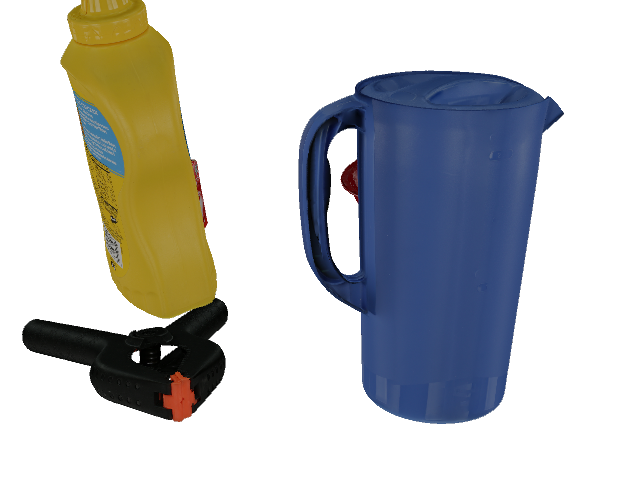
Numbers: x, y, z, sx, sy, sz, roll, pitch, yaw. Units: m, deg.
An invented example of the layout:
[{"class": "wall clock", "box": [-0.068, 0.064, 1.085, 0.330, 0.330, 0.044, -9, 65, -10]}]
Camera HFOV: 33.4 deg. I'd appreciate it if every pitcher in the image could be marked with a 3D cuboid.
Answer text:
[{"class": "pitcher", "box": [0.077, 0.004, 0.766, 0.149, 0.243, 0.144, 12, 22, 27]}]

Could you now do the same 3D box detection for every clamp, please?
[{"class": "clamp", "box": [-0.117, 0.082, 0.786, 0.164, 0.036, 0.210, -9, 14, -26]}]

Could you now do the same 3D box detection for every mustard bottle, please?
[{"class": "mustard bottle", "box": [-0.104, -0.057, 0.594, 0.058, 0.191, 0.096, -19, 34, -19]}]

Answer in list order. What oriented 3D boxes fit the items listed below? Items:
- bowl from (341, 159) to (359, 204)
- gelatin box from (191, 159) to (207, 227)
[{"class": "bowl", "box": [0.102, -0.042, 0.953, 0.162, 0.055, 0.162, -9, 23, 3]}, {"class": "gelatin box", "box": [-0.132, -0.021, 0.976, 0.030, 0.073, 0.089, 4, 37, 13]}]
